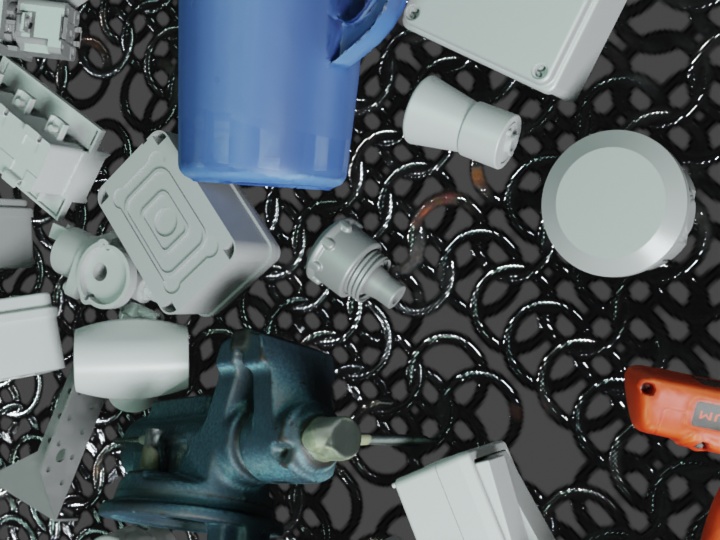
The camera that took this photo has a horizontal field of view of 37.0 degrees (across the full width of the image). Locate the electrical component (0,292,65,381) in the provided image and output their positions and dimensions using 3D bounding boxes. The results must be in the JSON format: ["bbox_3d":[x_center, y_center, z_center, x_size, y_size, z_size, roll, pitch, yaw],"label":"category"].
[{"bbox_3d":[-0.283,0.055,0.792,0.078,0.113,0.057,-17,83,59],"label":"electrical component"}]

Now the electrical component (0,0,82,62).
[{"bbox_3d":[-0.247,-0.182,0.810,0.064,0.081,0.042,6,93,0],"label":"electrical component"}]

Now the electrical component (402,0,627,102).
[{"bbox_3d":[0.097,-0.169,0.630,0.109,0.056,0.108,31,103,26],"label":"electrical component"}]

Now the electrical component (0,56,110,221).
[{"bbox_3d":[-0.260,-0.103,0.820,0.121,0.063,0.078,36,106,25],"label":"electrical component"}]

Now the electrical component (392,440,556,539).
[{"bbox_3d":[0.073,0.154,0.631,0.061,0.062,0.096,-28,76,25],"label":"electrical component"}]

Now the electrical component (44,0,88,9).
[{"bbox_3d":[-0.213,-0.242,0.801,0.095,0.059,0.053,-24,78,26],"label":"electrical component"}]

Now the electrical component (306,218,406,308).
[{"bbox_3d":[0.000,0.000,0.687,0.062,0.048,0.048,37,106,18],"label":"electrical component"}]

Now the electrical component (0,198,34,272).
[{"bbox_3d":[-0.329,-0.024,0.830,0.109,0.109,0.056,-3,90,29],"label":"electrical component"}]

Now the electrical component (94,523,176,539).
[{"bbox_3d":[-0.164,0.210,0.768,0.055,0.047,0.055,-1,88,29],"label":"electrical component"}]

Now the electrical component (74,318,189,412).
[{"bbox_3d":[-0.161,0.074,0.762,0.079,0.077,0.043,101,164,-46],"label":"electrical component"}]

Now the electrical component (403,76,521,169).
[{"bbox_3d":[0.065,-0.087,0.655,0.065,0.044,0.044,24,100,23],"label":"electrical component"}]

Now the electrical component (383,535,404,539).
[{"bbox_3d":[0.009,0.212,0.614,0.089,0.150,0.061,38,107,24],"label":"electrical component"}]

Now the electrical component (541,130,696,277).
[{"bbox_3d":[0.147,-0.036,0.602,0.080,0.051,0.080,-1,88,29],"label":"electrical component"}]

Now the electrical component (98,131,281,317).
[{"bbox_3d":[-0.117,-0.031,0.743,0.078,0.057,0.113,-41,70,21],"label":"electrical component"}]
